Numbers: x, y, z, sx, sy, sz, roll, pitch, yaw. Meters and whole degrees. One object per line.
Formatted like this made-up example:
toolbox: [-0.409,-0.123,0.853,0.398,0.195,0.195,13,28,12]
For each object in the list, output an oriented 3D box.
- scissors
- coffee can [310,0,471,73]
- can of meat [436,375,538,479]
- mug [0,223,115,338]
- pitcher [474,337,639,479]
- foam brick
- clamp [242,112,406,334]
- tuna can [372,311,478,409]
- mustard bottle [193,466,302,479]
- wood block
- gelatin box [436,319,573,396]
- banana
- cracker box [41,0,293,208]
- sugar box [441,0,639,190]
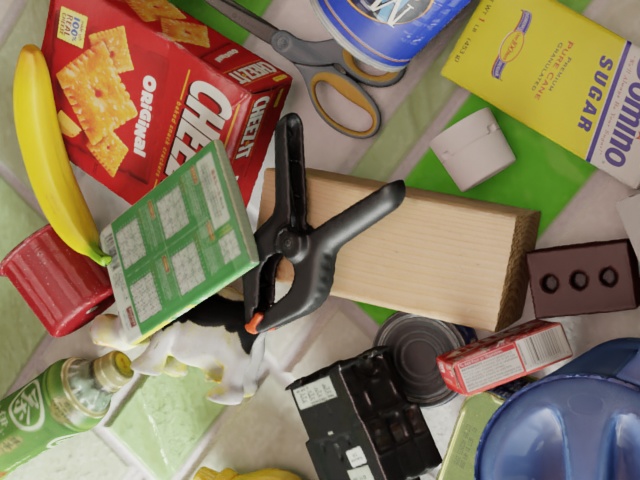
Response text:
scissors: [-0.011,-0.172,0.883,0.096,0.016,0.201,-42,95,12]
coffee can: [0.073,-0.211,0.807,0.141,0.102,0.103,-42,77,35]
can of meat: [0.136,0.159,0.836,0.057,0.083,0.102,21,102,21]
mug: [-0.241,0.041,0.996,0.081,0.093,0.117,52,142,6]
pitcher: [0.203,0.126,0.717,0.149,0.242,0.145,-20,86,23]
foam brick: [0.202,0.029,0.814,0.078,0.051,0.053,-9,90,24]
clamp: [-0.005,0.001,0.809,0.120,0.039,0.171,28,109,35]
tuna can: [0.087,0.095,0.880,0.086,0.033,0.086,2,95,23]
mustard bottle: [-0.031,0.256,0.930,0.192,0.058,0.096,30,105,18]
wood block: [0.060,0.003,0.854,0.206,0.090,0.091,12,99,23]
gelatin box: [0.138,0.088,0.811,0.089,0.073,0.030,-20,89,-3]
banana: [-0.229,-0.070,0.928,0.070,0.037,0.198,-10,104,41]
cracker box: [-0.147,-0.116,0.922,0.214,0.072,0.164,34,125,18]
sugar box: [0.190,-0.122,0.811,0.176,0.048,0.093,34,106,19]
